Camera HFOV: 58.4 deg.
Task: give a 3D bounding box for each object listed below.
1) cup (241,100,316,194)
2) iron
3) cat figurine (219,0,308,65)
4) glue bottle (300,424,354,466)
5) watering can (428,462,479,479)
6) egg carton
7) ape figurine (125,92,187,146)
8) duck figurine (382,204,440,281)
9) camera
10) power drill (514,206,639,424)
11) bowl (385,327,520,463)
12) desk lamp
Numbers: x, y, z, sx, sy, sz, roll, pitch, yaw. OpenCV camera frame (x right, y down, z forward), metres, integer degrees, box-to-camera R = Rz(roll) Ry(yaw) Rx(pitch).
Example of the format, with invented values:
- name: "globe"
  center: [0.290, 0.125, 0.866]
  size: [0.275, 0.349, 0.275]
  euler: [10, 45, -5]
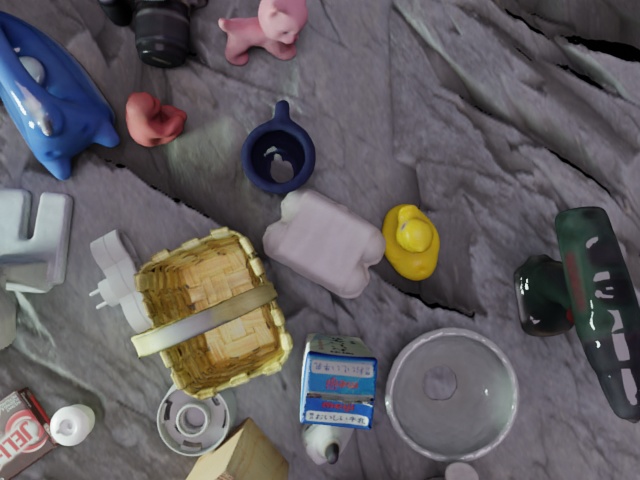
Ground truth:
- name: "cup"
  center: [-0.051, -0.113, 0.740]
  size: [0.091, 0.095, 0.118]
  euler: [3, 87, -1]
- name: "iron"
  center: [-0.371, -0.209, 0.715]
  size: [0.118, 0.141, 0.258]
  euler: [-36, 88, -3]
- name: "cat figurine"
  center: [-0.068, -0.282, 0.737]
  size: [0.128, 0.117, 0.067]
  euler: [-9, 87, -1]
- name: "glue bottle"
  center: [0.011, 0.235, 0.684]
  size: [0.078, 0.173, 0.037]
  euler: [-43, 88, -3]
- name: "watering can"
  center: [0.160, 0.354, 0.671]
  size: [0.101, 0.194, 0.173]
  euler: [-21, 87, -2]
- name: "egg carton"
  center: [0.007, 0.003, 0.748]
  size: [0.150, 0.069, 0.107]
  euler: [28, 87, 0]
- name: "ape figurine"
  center: [-0.221, -0.163, 0.741]
  size: [0.076, 0.092, 0.078]
  euler: [-39, 88, -3]
- name: "duck figurine"
  center: [0.122, 0.001, 0.742]
  size: [0.077, 0.086, 0.104]
  euler: [-15, 87, -2]
- name: "camera"
  center: [-0.222, -0.303, 0.743]
  size: [0.143, 0.100, 0.137]
  euler: [1, 87, -1]
- name: "power drill"
  center: [0.307, 0.079, 0.681]
  size: [0.075, 0.208, 0.230]
  euler: [-9, 87, -1]
- name: "bowl"
  center: [0.164, 0.193, 0.739]
  size: [0.167, 0.074, 0.167]
  euler: [0, 87, -1]
- name: "desk lamp"
  center: [-0.392, 0.029, 0.666]
  size: [0.118, 0.213, 0.203]
  euler: [5, 87, -1]
